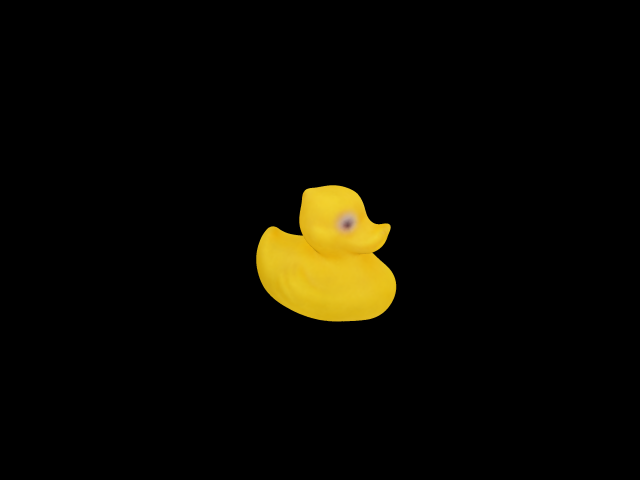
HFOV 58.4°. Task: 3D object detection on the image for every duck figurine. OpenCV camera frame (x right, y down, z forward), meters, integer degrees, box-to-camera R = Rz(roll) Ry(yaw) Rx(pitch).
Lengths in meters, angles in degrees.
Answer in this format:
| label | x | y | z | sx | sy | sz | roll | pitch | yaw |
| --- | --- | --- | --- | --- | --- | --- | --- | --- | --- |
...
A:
| label | x | y | z | sx | sy | sz | roll | pitch | yaw |
| --- | --- | --- | --- | --- | --- | --- | --- | --- | --- |
| duck figurine | 0.004 | 0.001 | 0.400 | 0.104 | 0.086 | 0.078 | 14 | 36 | 20 |
